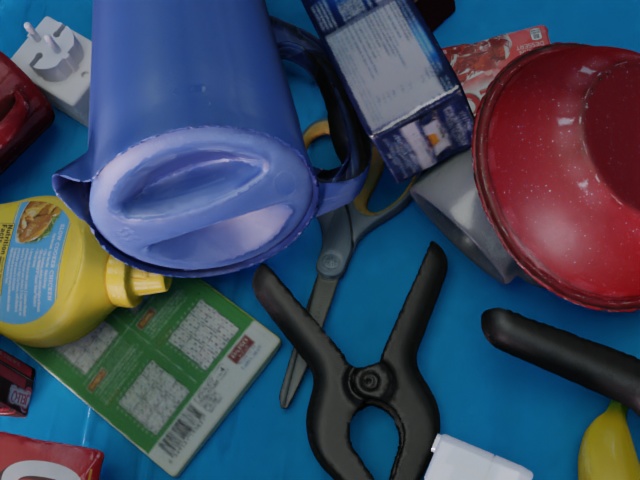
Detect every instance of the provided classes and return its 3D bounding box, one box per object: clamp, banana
[{"bbox_3d":[0.018,0.082,0.639,0.120,0.039,0.171,-1,70,6],"label":"clamp"},{"bbox_3d":[0.195,0.171,0.576,0.069,0.037,0.198,-29,67,-1],"label":"banana"},{"bbox_3d":[0.215,0.076,0.600,0.164,0.036,0.210,-36,73,-24],"label":"clamp"}]

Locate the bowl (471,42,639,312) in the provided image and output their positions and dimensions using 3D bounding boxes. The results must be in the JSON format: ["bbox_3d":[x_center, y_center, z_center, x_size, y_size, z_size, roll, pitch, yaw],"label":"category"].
[{"bbox_3d":[0.166,-0.045,0.582,0.162,0.055,0.162,6,72,-19],"label":"bowl"}]

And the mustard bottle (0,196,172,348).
[{"bbox_3d":[-0.187,0.019,0.680,0.192,0.058,0.096,2,71,13],"label":"mustard bottle"}]

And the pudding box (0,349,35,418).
[{"bbox_3d":[-0.249,0.082,0.667,0.113,0.090,0.039,4,68,13],"label":"pudding box"}]

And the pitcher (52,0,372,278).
[{"bbox_3d":[-0.073,-0.107,0.674,0.145,0.149,0.243,-29,49,23],"label":"pitcher"}]

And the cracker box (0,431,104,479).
[{"bbox_3d":[-0.242,0.182,0.593,0.213,0.072,0.164,12,70,-12],"label":"cracker box"}]

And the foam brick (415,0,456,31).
[{"bbox_3d":[0.046,-0.158,0.723,0.078,0.053,0.051,-45,68,-8],"label":"foam brick"}]

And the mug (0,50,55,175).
[{"bbox_3d":[-0.231,-0.082,0.721,0.081,0.093,0.117,-48,32,-15],"label":"mug"}]

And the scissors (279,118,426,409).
[{"bbox_3d":[-0.005,0.001,0.691,0.096,0.016,0.201,30,77,18],"label":"scissors"}]

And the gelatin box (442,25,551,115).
[{"bbox_3d":[0.113,-0.095,0.698,0.089,0.030,0.073,-12,68,6],"label":"gelatin box"}]
